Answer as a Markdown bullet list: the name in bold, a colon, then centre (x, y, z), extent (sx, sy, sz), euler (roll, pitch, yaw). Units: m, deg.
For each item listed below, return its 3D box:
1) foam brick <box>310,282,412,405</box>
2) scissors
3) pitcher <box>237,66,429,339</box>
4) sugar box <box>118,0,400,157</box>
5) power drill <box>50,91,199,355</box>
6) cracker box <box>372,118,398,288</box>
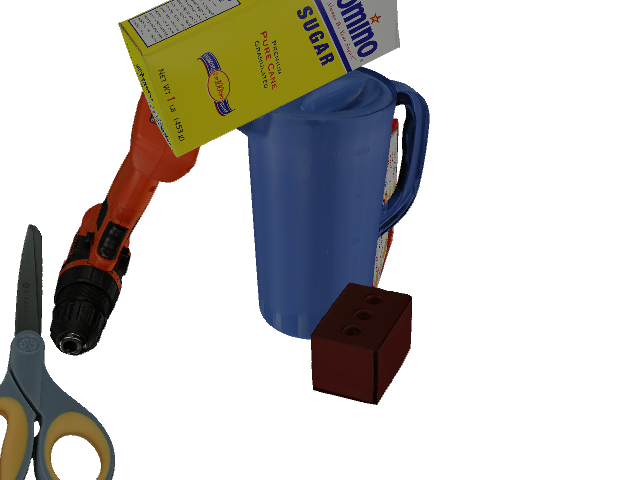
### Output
- **foam brick**: centre (0.031, 0.075, 0.791), extent (0.053, 0.051, 0.078), euler (10, 32, 20)
- **scissors**: centre (-0.151, 0.074, 0.612), extent (0.096, 0.201, 0.016), euler (16, -44, -6)
- **pitcher**: centre (0.007, -0.036, 0.982), extent (0.149, 0.243, 0.144), euler (12, 33, 17)
- **sugar box**: centre (-0.033, -0.132, 0.693), extent (0.176, 0.048, 0.093), euler (-27, -37, -11)
- **power drill**: centre (-0.162, -0.018, 0.870), extent (0.057, 0.188, 0.184), euler (25, 31, -18)
- **cracker box**: centre (0.040, -0.035, 1.204), extent (0.072, 0.164, 0.213), euler (6, 23, 9)
